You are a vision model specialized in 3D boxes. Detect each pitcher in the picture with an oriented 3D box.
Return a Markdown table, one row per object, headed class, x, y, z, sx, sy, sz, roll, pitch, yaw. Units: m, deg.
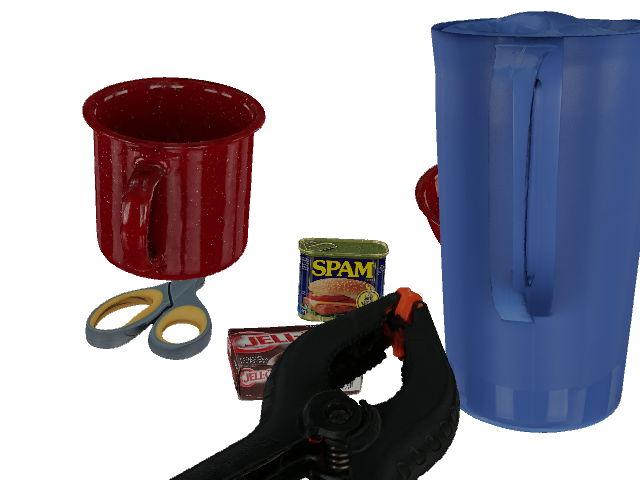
| class | x | y | z | sx | sy | sz | roll | pitch | yaw |
| --- | --- | --- | --- | --- | --- | --- | --- | --- | --- |
| pitcher | 0.128 | -0.011 | 0.633 | 0.149 | 0.243 | 0.145 | -8 | 17 | -24 |

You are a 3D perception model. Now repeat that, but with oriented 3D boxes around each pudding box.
| class | x | y | z | sx | sy | sz | roll | pitch | yaw |
| --- | --- | --- | --- | --- | --- | --- | --- | --- | --- |
| pudding box | -0.025 | 0.109 | 0.970 | 0.113 | 0.039 | 0.090 | 0 | 17 | -11 |

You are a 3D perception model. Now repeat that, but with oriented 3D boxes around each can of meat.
| class | x | y | z | sx | sy | sz | roll | pitch | yaw |
| --- | --- | --- | --- | --- | --- | --- | --- | --- | --- |
| can of meat | 0.024 | 0.046 | 1.211 | 0.102 | 0.084 | 0.057 | 2 | 16 | -2 |

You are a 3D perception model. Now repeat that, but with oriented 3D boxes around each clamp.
| class | x | y | z | sx | sy | sz | roll | pitch | yaw |
| --- | --- | --- | --- | --- | --- | --- | --- | --- | --- |
| clamp | 0.013 | 0.085 | 0.407 | 0.120 | 0.039 | 0.171 | 27 | 50 | 20 |

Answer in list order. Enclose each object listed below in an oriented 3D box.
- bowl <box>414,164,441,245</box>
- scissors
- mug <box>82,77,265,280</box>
| class | x | y | z | sx | sy | sz | roll | pitch | yaw |
| --- | --- | --- | --- | --- | --- | --- | --- | --- | --- |
| bowl | 0.154 | -0.012 | 0.857 | 0.162 | 0.055 | 0.162 | 1 | 31 | -1 |
| scissors | -0.088 | 0.038 | 0.805 | 0.096 | 0.016 | 0.201 | 22 | 33 | 30 |
| mug | -0.079 | -0.026 | 0.553 | 0.093 | 0.081 | 0.117 | 7 | 29 | 4 |
